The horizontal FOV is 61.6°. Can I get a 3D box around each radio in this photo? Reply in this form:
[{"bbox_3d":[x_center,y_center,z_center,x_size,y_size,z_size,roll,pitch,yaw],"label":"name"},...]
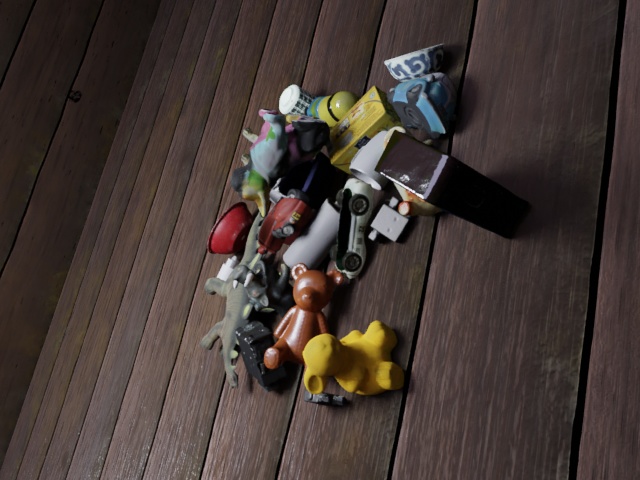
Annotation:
[{"bbox_3d":[0.205,-0.080,0.815,0.131,0.229,0.073,41,108,49],"label":"radio"}]

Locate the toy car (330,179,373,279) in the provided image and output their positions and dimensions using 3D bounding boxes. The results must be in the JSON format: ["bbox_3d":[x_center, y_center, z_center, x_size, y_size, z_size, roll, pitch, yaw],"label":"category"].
[{"bbox_3d":[0.064,-0.021,1.069,0.074,0.056,0.201,-146,59,-62],"label":"toy car"}]

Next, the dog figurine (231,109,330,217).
[{"bbox_3d":[-0.086,-0.159,1.137,0.109,0.191,0.219,-127,46,-60],"label":"dog figurine"}]

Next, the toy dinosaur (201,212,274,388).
[{"bbox_3d":[-0.181,0.120,1.301,0.199,0.105,0.471,-25,53,34],"label":"toy dinosaur"}]

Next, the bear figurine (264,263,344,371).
[{"bbox_3d":[-0.025,0.151,1.049,0.132,0.120,0.195,-42,-34,-77],"label":"bear figurine"}]

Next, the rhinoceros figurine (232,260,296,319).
[{"bbox_3d":[-0.103,0.108,1.136,0.073,0.190,0.112,-7,48,53],"label":"rhinoceros figurine"}]

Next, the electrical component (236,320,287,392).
[{"bbox_3d":[-0.124,0.249,1.136,0.115,0.058,0.134,7,116,66],"label":"electrical component"}]

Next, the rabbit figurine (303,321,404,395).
[{"bbox_3d":[0.036,0.200,0.922,0.162,0.173,0.122,-24,58,38],"label":"rabbit figurine"}]

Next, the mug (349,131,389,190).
[{"bbox_3d":[0.117,-0.169,1.104,0.107,0.080,0.110,-54,32,-2],"label":"mug"}]

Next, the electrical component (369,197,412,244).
[{"bbox_3d":[0.137,-0.037,1.033,0.078,0.045,0.102,28,97,25],"label":"electrical component"}]

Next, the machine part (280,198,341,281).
[{"bbox_3d":[-0.002,-0.003,1.158,0.243,0.079,0.079,-51,39,18],"label":"machine part"}]

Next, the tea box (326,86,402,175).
[{"bbox_3d":[0.093,-0.237,1.171,0.169,0.068,0.098,-39,45,31],"label":"tea box"}]

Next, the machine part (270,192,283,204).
[{"bbox_3d":[-0.114,-0.121,1.354,0.139,0.039,0.084,42,113,20],"label":"machine part"}]

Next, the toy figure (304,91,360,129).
[{"bbox_3d":[0.027,-0.304,1.270,0.180,0.089,0.082,16,89,50],"label":"toy figure"}]

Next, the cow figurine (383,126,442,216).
[{"bbox_3d":[0.174,-0.131,0.988,0.085,0.127,0.195,-40,58,33],"label":"cow figurine"}]

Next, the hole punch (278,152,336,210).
[{"bbox_3d":[-0.013,-0.132,1.207,0.092,0.115,0.142,6,73,48],"label":"hole punch"}]

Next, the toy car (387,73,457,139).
[{"bbox_3d":[0.208,-0.268,1.031,0.103,0.109,0.162,-40,26,-4],"label":"toy car"}]

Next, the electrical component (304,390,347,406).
[{"bbox_3d":[0.002,0.295,1.001,0.094,0.063,0.021,-13,61,48],"label":"electrical component"}]

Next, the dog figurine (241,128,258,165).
[{"bbox_3d":[-0.095,-0.214,1.385,0.191,0.121,0.172,15,125,32],"label":"dog figurine"}]

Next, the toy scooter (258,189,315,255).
[{"bbox_3d":[-0.084,-0.032,1.166,0.135,0.075,0.184,-62,18,-20],"label":"toy scooter"}]
